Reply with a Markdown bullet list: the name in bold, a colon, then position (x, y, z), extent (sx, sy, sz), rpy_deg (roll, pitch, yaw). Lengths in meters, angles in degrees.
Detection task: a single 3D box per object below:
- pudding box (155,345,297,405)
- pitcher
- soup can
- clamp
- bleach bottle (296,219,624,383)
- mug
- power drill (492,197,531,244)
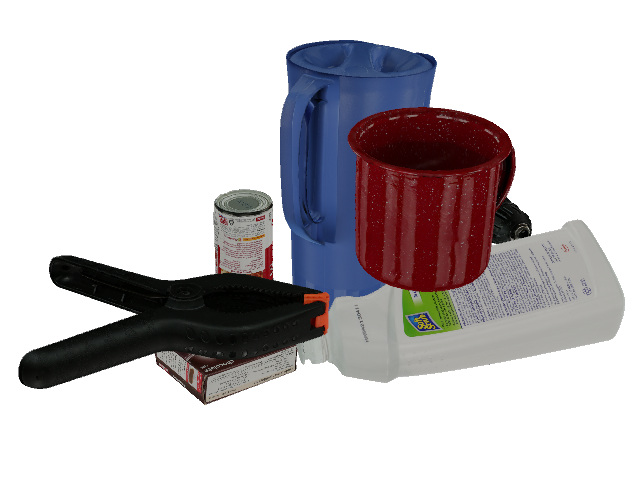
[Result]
- **pudding box**: position (-0.092, 0.110, 1.045), extent (0.113, 0.039, 0.090), rpy_deg (-19, 32, -35)
- **pitcher**: position (0.025, -0.054, 0.979), extent (0.149, 0.243, 0.145), rpy_deg (-2, 24, -11)
- **soup can**: position (-0.088, 0.001, 1.223), extent (0.068, 0.102, 0.068), rpy_deg (1, 26, -1)
- **clamp**: position (-0.101, 0.047, 0.746), extent (0.209, 0.036, 0.165), rpy_deg (-3, 25, -13)
- **bleach bottle**: position (0.103, 0.053, 0.841), extent (0.250, 0.102, 0.068), rpy_deg (-10, -43, -9)
- **mug**: position (0.071, -0.027, 0.633), extent (0.117, 0.081, 0.093), rpy_deg (-22, 37, -34)
- **power drill**: position (0.164, 0.025, 1.120), extent (0.057, 0.188, 0.185), rpy_deg (-12, 25, -18)
